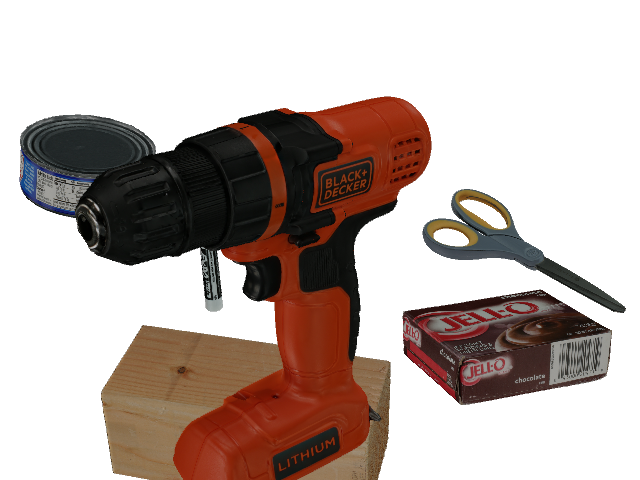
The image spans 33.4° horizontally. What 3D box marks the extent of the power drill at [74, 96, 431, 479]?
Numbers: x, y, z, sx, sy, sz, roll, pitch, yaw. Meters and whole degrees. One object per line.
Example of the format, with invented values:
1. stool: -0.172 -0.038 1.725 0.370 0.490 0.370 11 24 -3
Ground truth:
1. power drill: -0.028 0.032 0.501 0.184 0.188 0.057 -18 36 -37

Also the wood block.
1. wood block: -0.054 0.139 0.837 0.206 0.090 0.090 7 35 12

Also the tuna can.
1. tuna can: -0.151 -0.048 0.693 0.086 0.034 0.086 8 30 -5

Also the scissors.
1. scissors: 0.169 0.019 0.956 0.096 0.016 0.202 -23 46 -19

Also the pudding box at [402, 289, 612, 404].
1. pudding box: 0.123 0.069 0.719 0.113 0.039 0.090 -6 18 -19

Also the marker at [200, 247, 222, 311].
1. marker: -0.117 0.021 1.129 0.020 0.121 0.020 -2 31 1
